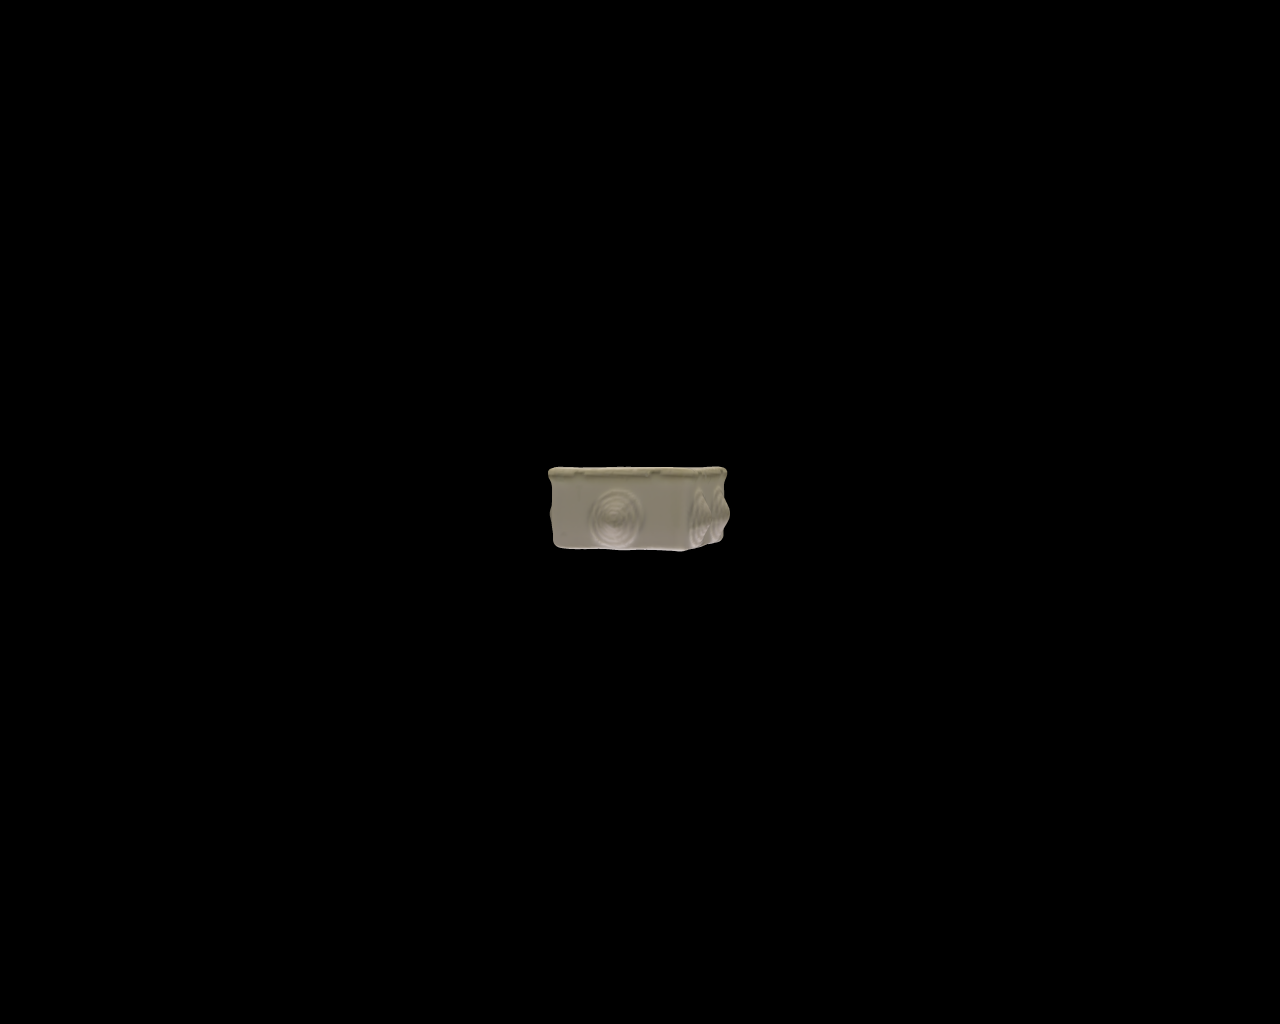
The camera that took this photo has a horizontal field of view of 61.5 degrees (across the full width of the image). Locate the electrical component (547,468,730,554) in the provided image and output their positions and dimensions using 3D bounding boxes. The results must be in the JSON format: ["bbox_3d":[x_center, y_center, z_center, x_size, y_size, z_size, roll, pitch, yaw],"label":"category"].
[{"bbox_3d":[0.001,-0.003,0.650,0.100,0.048,0.100,1,3,20],"label":"electrical component"}]
